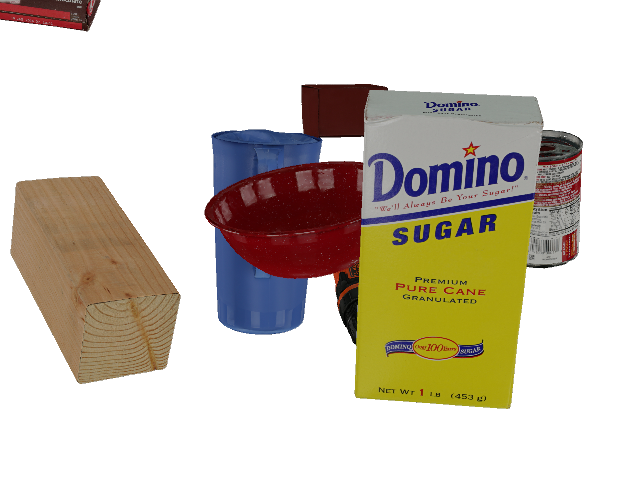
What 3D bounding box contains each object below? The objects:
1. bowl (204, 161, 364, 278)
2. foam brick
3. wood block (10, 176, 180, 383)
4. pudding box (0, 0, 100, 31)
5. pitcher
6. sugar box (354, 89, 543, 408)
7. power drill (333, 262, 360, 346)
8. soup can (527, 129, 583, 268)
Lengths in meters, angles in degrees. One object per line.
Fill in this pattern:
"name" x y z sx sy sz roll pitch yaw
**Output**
"bowl" -0.009 -0.013 0.863 0.162 0.055 0.162 -8 22 3
"foam brick" 0.025 -0.133 1.096 0.078 0.051 0.053 -3 13 -18
"wood block" -0.220 0.030 1.019 0.090 0.091 0.206 -7 37 -32
"pudding box" -0.231 -0.223 0.908 0.090 0.039 0.113 7 36 -5
"pitcher" -0.069 -0.011 1.297 0.145 0.243 0.148 12 16 38
"sugar box" 0.067 0.008 0.591 0.093 0.176 0.048 3 29 5
"power drill" 0.110 0.059 1.183 0.187 0.057 0.184 -3 28 -5
"soup can" 0.189 -0.035 0.913 0.068 0.102 0.068 -4 24 2
